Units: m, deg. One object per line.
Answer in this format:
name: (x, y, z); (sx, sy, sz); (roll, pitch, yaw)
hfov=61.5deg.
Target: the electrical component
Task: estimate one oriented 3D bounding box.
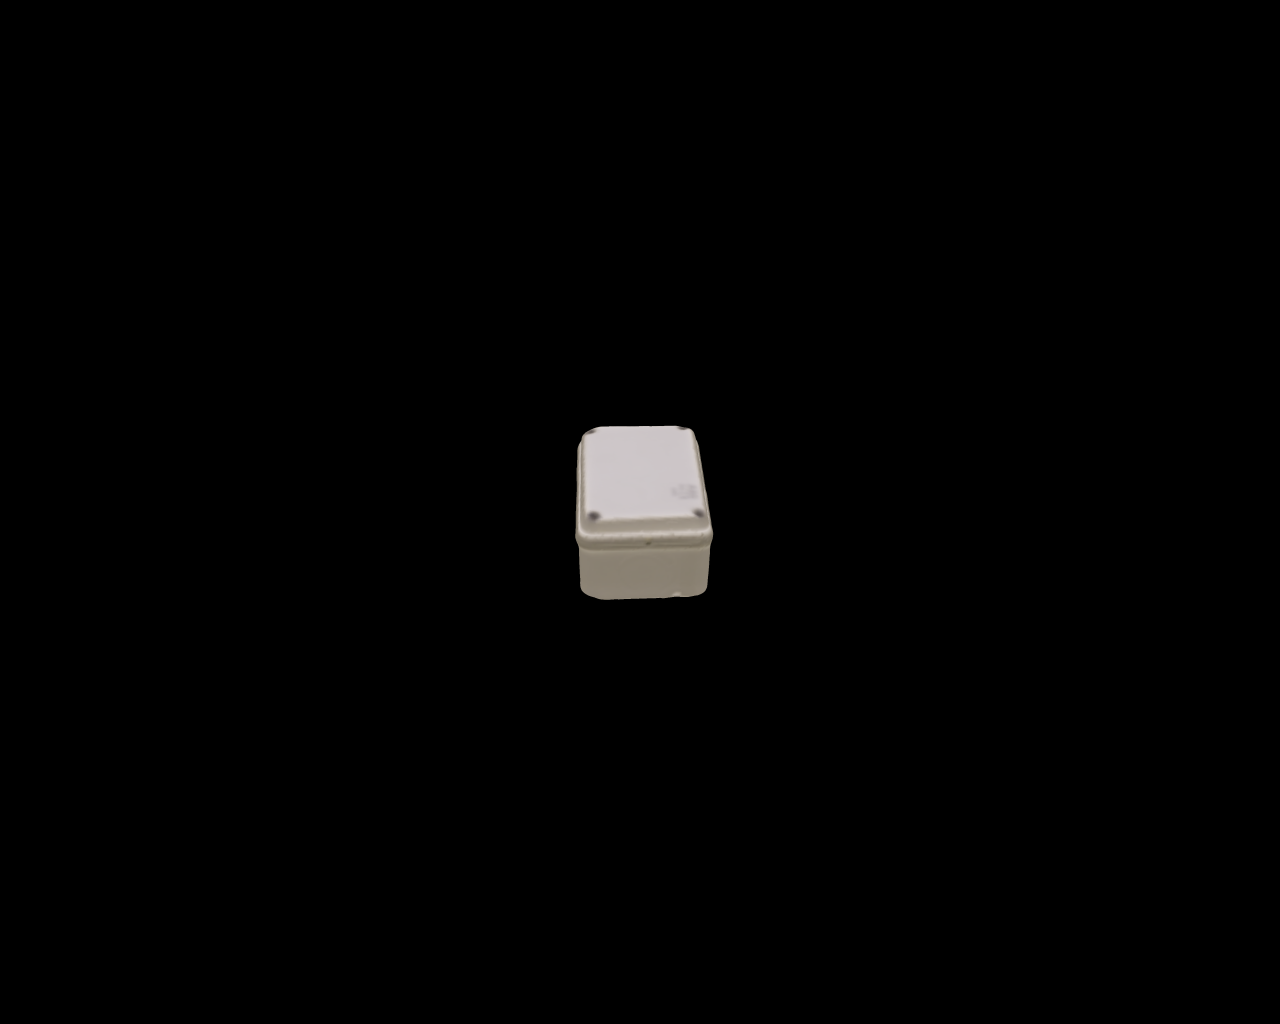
electrical component: (0.001, -0.003, 0.650); (0.078, 0.057, 0.113); (-1, 35, -2)
